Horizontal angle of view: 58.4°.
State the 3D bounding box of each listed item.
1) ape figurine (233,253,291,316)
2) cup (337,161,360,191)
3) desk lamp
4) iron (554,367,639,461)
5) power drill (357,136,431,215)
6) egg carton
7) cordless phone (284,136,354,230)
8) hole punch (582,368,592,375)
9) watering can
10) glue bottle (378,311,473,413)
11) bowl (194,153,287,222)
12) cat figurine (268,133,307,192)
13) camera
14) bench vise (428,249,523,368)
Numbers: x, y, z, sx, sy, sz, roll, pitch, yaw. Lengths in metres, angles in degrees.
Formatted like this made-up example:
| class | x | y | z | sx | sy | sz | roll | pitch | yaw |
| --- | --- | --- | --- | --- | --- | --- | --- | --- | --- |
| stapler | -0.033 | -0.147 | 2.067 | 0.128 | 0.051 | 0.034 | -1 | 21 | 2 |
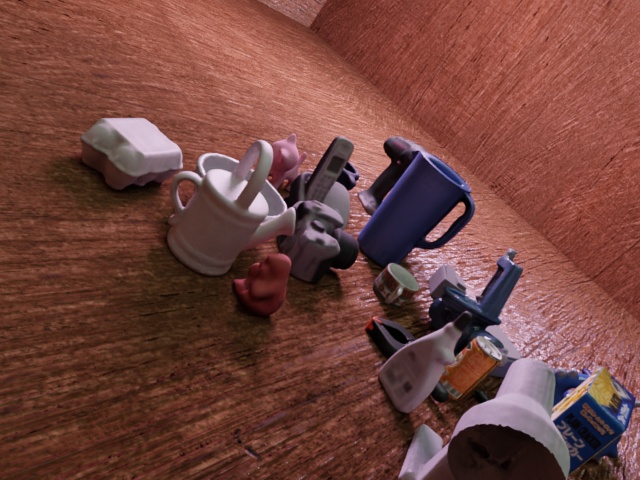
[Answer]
| class | x | y | z | sx | sy | sz | roll | pitch | yaw |
| --- | --- | --- | --- | --- | --- | --- | --- | --- | --- |
| ape figurine | -0.073 | 0.054 | 0.786 | 0.076 | 0.092 | 0.078 | 39 | 22 | 2 |
| cup | 0.034 | -0.129 | 1.295 | 0.092 | 0.095 | 0.117 | 19 | 29 | -38 |
| desk lamp | 0.192 | 0.241 | 0.671 | 0.118 | 0.213 | 0.204 | 40 | 22 | 6 |
| iron | 0.478 | 0.304 | 1.077 | 0.259 | 0.141 | 0.118 | 31 | 23 | -17 |
| power drill | 0.193 | -0.155 | 1.434 | 0.076 | 0.208 | 0.229 | 23 | 27 | -32 |
| egg carton | -0.279 | -0.131 | 0.858 | 0.107 | 0.069 | 0.150 | 41 | 22 | 7 |
| cordless phone | 0.029 | -0.110 | 1.131 | 0.148 | 0.185 | 0.094 | 12 | 34 | -47 |
| hole punch | 0.581 | 0.344 | 1.222 | 0.101 | 0.091 | 0.108 | 34 | 23 | -10 |
| watering can | -0.114 | -0.050 | 0.789 | 0.174 | 0.194 | 0.100 | 15 | 32 | -44 |
| glue bottle | 0.157 | 0.165 | 0.816 | 0.037 | 0.173 | 0.078 | 19 | 29 | -38 |
| bowl | -0.140 | -0.061 | 0.927 | 0.168 | 0.074 | 0.167 | 32 | 23 | -15 |
| cat figurine | -0.070 | -0.161 | 1.167 | 0.067 | 0.117 | 0.128 | 46 | 24 | 19 |
| camera | 0.009 | 0.004 | 0.995 | 0.137 | 0.100 | 0.143 | 26 | 25 | -27 |
| bench vise | 0.309 | 0.134 | 1.043 | 0.122 | 0.219 | 0.207 | 17 | 30 | -41 |
